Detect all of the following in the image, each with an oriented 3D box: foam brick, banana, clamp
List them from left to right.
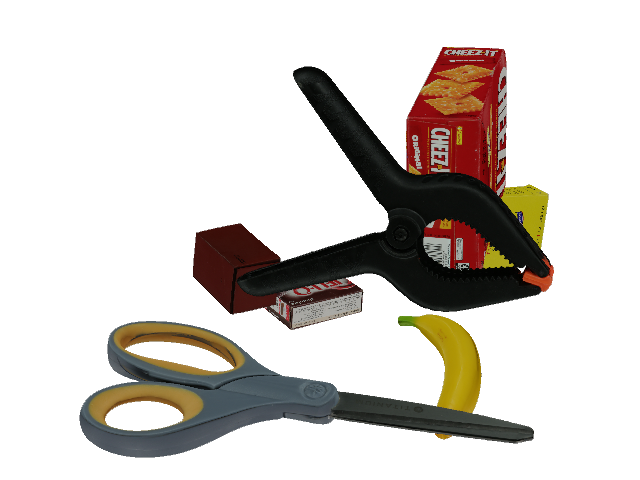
[{"bbox_3d":[-0.081,0.026,1.020,0.052,0.051,0.078,-11,33,-32],"label":"foam brick"},{"bbox_3d":[0.053,-0.019,0.704,0.210,0.165,0.036,13,20,12],"label":"clamp"},{"bbox_3d":[0.133,0.132,1.107,0.069,0.037,0.198,-25,30,7],"label":"banana"}]

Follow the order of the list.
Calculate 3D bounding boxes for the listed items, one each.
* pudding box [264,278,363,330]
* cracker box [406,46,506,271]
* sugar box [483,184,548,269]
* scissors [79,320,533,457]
[{"bbox_3d":[-0.014,0.074,1.407,0.113,0.039,0.090,-14,26,-29],"label":"pudding box"},{"bbox_3d":[0.132,-0.074,1.001,0.072,0.164,0.213,4,27,15],"label":"cracker box"},{"bbox_3d":[0.180,-0.013,1.253,0.176,0.093,0.048,-6,21,-26],"label":"sugar box"},{"bbox_3d":[-0.018,0.079,0.467,0.202,0.016,0.096,15,33,23],"label":"scissors"}]
